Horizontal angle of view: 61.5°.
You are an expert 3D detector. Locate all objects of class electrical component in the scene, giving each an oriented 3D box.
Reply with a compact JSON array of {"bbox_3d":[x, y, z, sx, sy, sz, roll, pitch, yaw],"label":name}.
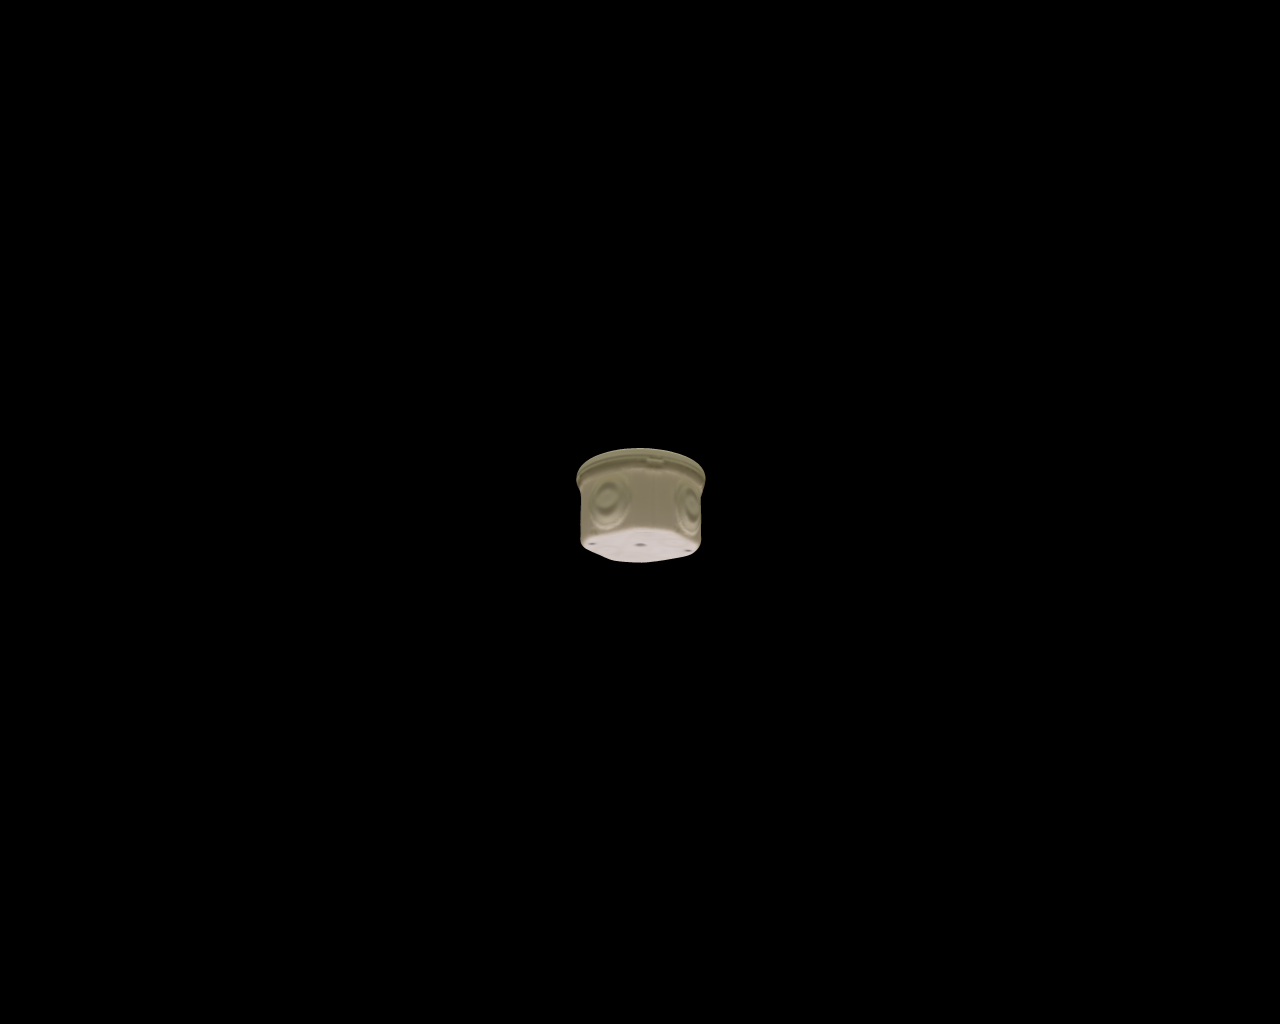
[{"bbox_3d":[0.001,-0.003,0.650,0.080,0.051,0.080,0,-19,0],"label":"electrical component"}]
